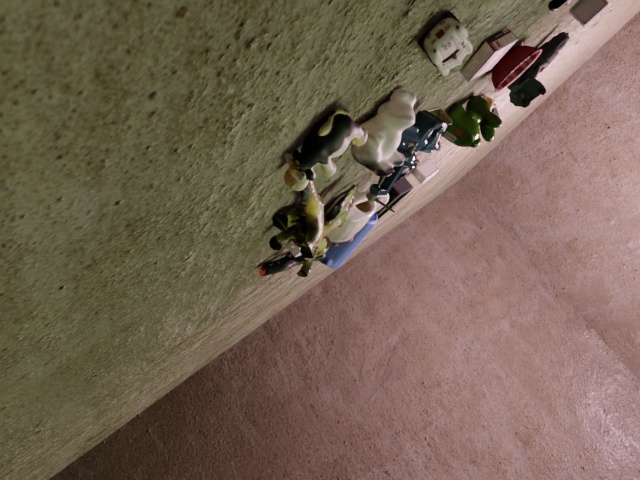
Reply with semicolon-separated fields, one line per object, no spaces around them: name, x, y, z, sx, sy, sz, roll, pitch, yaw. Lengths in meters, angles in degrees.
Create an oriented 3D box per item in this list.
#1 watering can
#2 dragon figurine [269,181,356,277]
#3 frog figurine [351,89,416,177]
watering can;0.049;-0.062;1.494;0.350;0.105;0.220;-18;159;-33
dragon figurine;0.004;-0.063;1.258;0.247;0.123;0.400;-42;162;-38
frog figurine;0.126;-0.223;1.030;0.139;0.124;0.156;-20;125;-37
